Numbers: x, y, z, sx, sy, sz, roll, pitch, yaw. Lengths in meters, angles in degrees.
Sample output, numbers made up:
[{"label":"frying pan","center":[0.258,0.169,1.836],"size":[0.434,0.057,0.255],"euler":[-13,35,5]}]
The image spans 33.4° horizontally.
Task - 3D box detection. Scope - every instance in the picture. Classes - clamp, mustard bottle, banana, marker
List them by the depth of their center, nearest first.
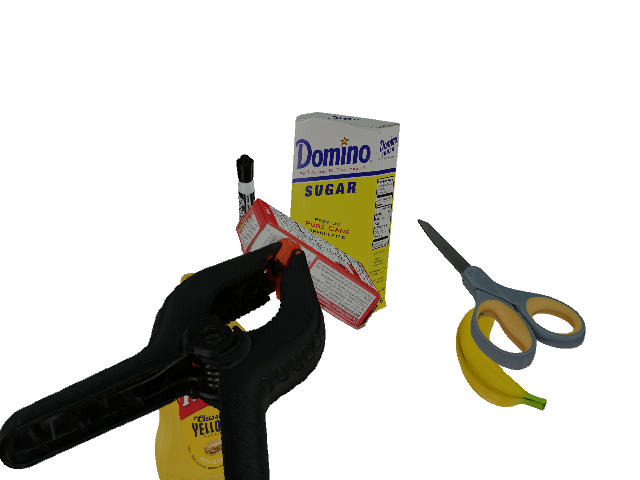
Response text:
[{"label":"clamp","center":[-0.041,0.062,0.467],"size":[0.120,0.039,0.171],"euler":[27,48,21]},{"label":"mustard bottle","center":[-0.102,0.120,0.926],"size":[0.096,0.192,0.058],"euler":[-9,19,-14]},{"label":"marker","center":[-0.080,-0.039,1.159],"size":[0.020,0.121,0.020],"euler":[0,35,0]},{"label":"banana","center":[0.182,0.126,1.167],"size":[0.069,0.037,0.198],"euler":[11,27,-16]}]

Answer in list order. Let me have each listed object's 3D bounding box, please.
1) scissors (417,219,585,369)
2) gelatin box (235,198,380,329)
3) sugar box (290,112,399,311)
[{"label":"scissors","center":[0.145,0.035,0.857],"size":[0.096,0.016,0.202],"euler":[-1,33,-8]},{"label":"gelatin box","center":[-0.009,0.014,0.679],"size":[0.089,0.030,0.073],"euler":[33,7,-15]},{"label":"sugar box","center":[0.019,-0.026,0.987],"size":[0.093,0.176,0.048],"euler":[11,18,32]}]
